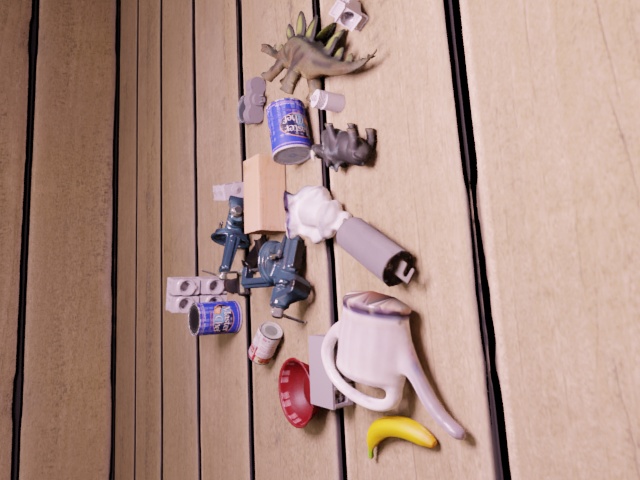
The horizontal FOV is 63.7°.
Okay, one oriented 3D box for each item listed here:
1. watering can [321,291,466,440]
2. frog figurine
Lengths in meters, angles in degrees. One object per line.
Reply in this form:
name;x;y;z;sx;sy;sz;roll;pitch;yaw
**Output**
watering can;0.130;0.217;0.968;0.348;0.104;0.224;8;94;46
frog figurine;0.004;-0.061;1.203;0.159;0.121;0.139;-1;76;20
